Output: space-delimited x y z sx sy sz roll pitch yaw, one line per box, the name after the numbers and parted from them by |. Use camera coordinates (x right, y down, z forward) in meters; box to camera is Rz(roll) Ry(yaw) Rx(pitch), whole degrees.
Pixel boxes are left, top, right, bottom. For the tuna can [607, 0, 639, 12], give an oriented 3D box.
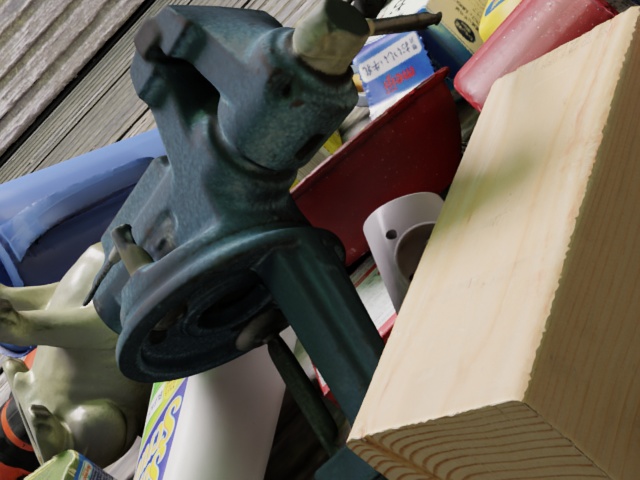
0.176 -0.171 0.625 0.034 0.086 0.086 -21 33 52 | tuna can

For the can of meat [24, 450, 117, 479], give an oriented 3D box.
-0.147 0.180 0.631 0.102 0.084 0.057 -38 23 24 | can of meat

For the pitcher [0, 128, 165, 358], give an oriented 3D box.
-0.181 -0.017 0.887 0.149 0.145 0.242 19 37 38 | pitcher

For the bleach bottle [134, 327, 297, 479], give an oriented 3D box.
-0.066 0.137 0.553 0.103 0.068 0.250 -49 23 42 | bleach bottle

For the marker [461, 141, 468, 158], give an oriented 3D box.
0.096 -0.050 0.660 0.020 0.020 0.121 -49 21 -4 | marker

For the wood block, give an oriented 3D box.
0.102 0.015 0.433 0.090 0.090 0.206 -25 31 47 | wood block

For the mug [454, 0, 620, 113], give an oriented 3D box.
0.130 -0.088 0.584 0.081 0.093 0.117 -48 -10 12 | mug

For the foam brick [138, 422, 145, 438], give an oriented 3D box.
-0.138 0.097 0.772 0.053 0.078 0.051 -48 19 -3 | foam brick

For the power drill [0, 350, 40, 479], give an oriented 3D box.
-0.235 0.113 0.928 0.185 0.057 0.187 -43 22 33 | power drill

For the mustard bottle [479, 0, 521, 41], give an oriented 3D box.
0.152 -0.166 0.702 0.096 0.058 0.191 -26 30 42 | mustard bottle

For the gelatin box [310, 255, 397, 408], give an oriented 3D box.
0.029 0.050 0.598 0.073 0.030 0.089 -46 21 8 | gelatin box

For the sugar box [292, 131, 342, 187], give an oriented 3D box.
-0.029 -0.075 0.909 0.093 0.048 0.176 -42 23 12 | sugar box

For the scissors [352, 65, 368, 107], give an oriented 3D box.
0.011 -0.138 0.896 0.202 0.016 0.096 8 43 41 | scissors

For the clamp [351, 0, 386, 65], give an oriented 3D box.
0.054 -0.219 0.900 0.164 0.036 0.210 -61 -1 -20 | clamp

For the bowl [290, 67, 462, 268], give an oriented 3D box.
0.032 -0.032 0.644 0.162 0.055 0.162 -39 0 0 | bowl
